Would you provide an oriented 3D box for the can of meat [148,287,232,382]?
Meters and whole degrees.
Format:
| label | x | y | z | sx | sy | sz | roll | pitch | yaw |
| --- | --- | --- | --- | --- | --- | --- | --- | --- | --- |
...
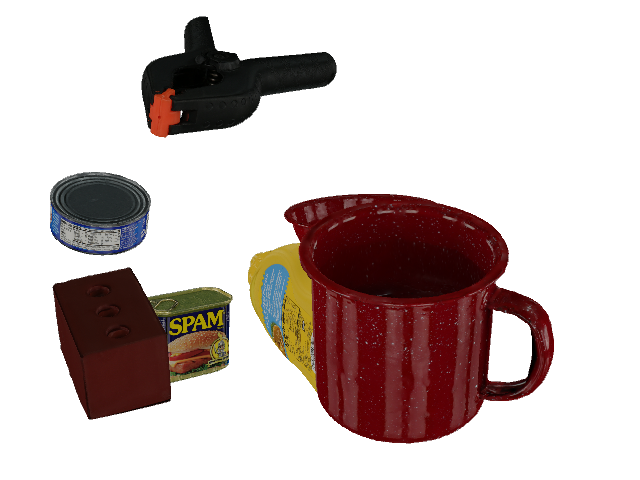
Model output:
| label | x | y | z | sx | sy | sz | roll | pitch | yaw |
| --- | --- | --- | --- | --- | --- | --- | --- | --- | --- |
| can of meat | -0.149 | 0.104 | 1.183 | 0.101 | 0.084 | 0.058 | -9 | 19 | -35 |

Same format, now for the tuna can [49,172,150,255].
| label | x | y | z | sx | sy | sz | roll | pitch | yaw |
| --- | --- | --- | --- | --- | --- | --- | --- | --- | --- |
| tuna can | -0.192 | -0.024 | 0.929 | 0.086 | 0.034 | 0.086 | 8 | 33 | -5 |

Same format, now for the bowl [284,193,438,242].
| label | x | y | z | sx | sy | sz | roll | pitch | yaw |
| --- | --- | --- | --- | --- | --- | --- | --- | --- | --- |
| bowl | 0.045 | -0.005 | 1.085 | 0.162 | 0.055 | 0.162 | -2 | 14 | 0 |

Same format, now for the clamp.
| label | x | y | z | sx | sy | sz | roll | pitch | yaw |
| --- | --- | --- | --- | --- | --- | --- | --- | --- | --- |
| clamp | -0.078 | -0.117 | 0.740 | 0.120 | 0.039 | 0.171 | 18 | 28 | 25 |

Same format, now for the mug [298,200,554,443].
| label | x | y | z | sx | sy | sz | roll | pitch | yaw |
| --- | --- | --- | --- | --- | --- | --- | --- | --- | --- |
| mug | 0.048 | 0.040 | 0.487 | 0.117 | 0.081 | 0.093 | 11 | 32 | 22 |

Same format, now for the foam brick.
| label | x | y | z | sx | sy | sz | roll | pitch | yaw |
| --- | --- | --- | --- | --- | --- | --- | --- | --- | --- |
| foam brick | -0.129 | 0.063 | 0.657 | 0.052 | 0.051 | 0.078 | -12 | 36 | -22 |

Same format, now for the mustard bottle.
| label | x | y | z | sx | sy | sz | roll | pitch | yaw |
| --- | --- | --- | --- | --- | --- | --- | --- | --- | --- |
| mustard bottle | -0.009 | 0.056 | 0.836 | 0.058 | 0.096 | 0.192 | -14 | 30 | -24 |
